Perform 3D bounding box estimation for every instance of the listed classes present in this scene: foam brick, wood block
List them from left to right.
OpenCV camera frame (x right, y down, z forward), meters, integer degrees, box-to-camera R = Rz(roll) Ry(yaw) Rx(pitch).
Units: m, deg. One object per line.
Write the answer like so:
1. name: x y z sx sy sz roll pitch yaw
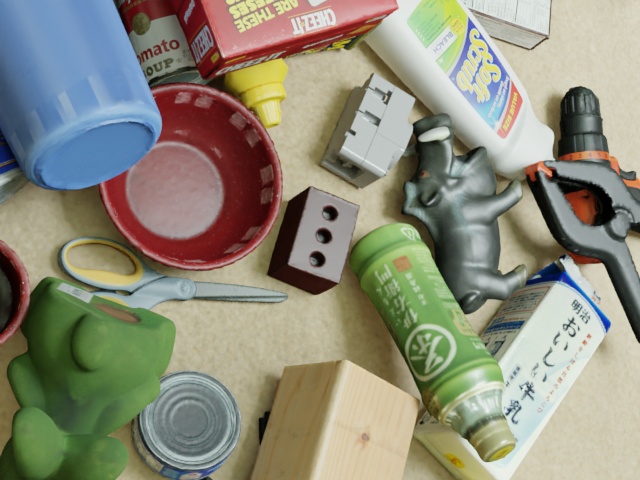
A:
1. foam brick: -0.006 0.001 0.946 0.053 0.051 0.078 21 71 -18
2. wood block: 0.000 0.212 0.862 0.090 0.090 0.206 32 63 -29

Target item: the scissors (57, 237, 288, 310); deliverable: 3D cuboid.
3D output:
1. scissors: -0.128 0.058 0.898 0.201 0.016 0.096 22 72 -19

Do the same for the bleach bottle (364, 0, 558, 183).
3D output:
1. bleach bottle: 0.152 -0.152 1.048 0.250 0.068 0.102 45 65 -12

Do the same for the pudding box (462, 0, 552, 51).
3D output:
1. pudding box: 0.185 -0.256 1.098 0.113 0.039 0.090 13 74 -19

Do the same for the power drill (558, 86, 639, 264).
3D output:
1. power drill: 0.331 -0.064 1.112 0.187 0.057 0.184 2 82 -21

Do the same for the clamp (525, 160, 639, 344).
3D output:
1. clamp: 0.293 -0.019 1.037 0.210 0.036 0.164 41 73 -8

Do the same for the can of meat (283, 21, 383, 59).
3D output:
1. can of meat: -0.001 -0.205 0.967 0.083 0.102 0.057 -15 85 -24

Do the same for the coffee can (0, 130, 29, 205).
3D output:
1. coffee can: -0.299 -0.080 0.802 0.102 0.103 0.140 -36 94 -27

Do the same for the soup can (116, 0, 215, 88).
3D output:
1. soup can: -0.134 -0.182 0.919 0.068 0.069 0.102 -14 84 -26

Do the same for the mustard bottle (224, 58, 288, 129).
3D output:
1. mustard bottle: -0.070 -0.190 0.935 0.058 0.096 0.191 -16 86 -1

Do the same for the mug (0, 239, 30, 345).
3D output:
1. mug: -0.275 0.055 0.794 0.093 0.082 0.117 31 67 -16

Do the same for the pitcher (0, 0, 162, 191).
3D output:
1. pitcher: -0.209 -0.162 0.819 0.149 0.145 0.243 -21 72 -20

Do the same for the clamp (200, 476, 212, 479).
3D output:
1. clamp: -0.122 0.280 0.838 0.120 0.039 0.171 -8 78 -26

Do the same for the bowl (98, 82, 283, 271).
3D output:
1. bowl: -0.115 -0.049 0.905 0.161 0.055 0.162 6 76 -23

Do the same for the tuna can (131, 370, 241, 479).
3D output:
1. tuna can: -0.108 0.150 0.865 0.086 0.034 0.086 8 62 -15

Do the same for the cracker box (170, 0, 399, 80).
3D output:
1. cracker box: -0.053 -0.255 0.862 0.164 0.072 0.214 -20 89 -23

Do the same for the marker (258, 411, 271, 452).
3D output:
1. marker: -0.045 0.206 0.900 0.020 0.020 0.121 8 76 -23
